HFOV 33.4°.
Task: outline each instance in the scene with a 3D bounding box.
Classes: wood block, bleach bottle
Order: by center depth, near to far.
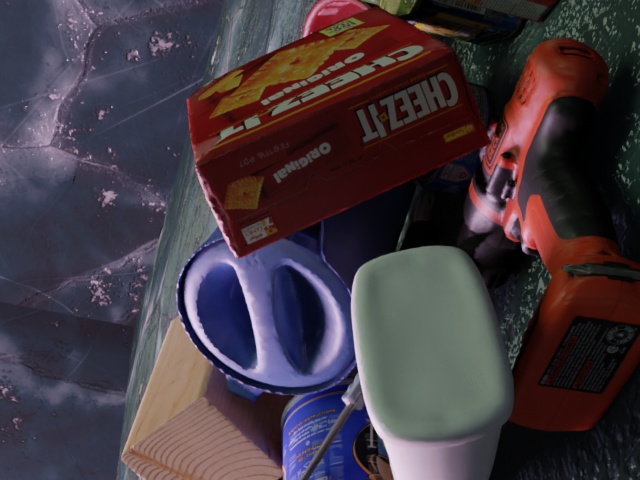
[{"bbox_3d":[0.064,0.108,0.588,0.251,0.068,0.102,77,-177,-57],"label":"bleach bottle"},{"bbox_3d":[-0.082,0.124,0.878,0.090,0.090,0.206,-37,18,18],"label":"wood block"}]

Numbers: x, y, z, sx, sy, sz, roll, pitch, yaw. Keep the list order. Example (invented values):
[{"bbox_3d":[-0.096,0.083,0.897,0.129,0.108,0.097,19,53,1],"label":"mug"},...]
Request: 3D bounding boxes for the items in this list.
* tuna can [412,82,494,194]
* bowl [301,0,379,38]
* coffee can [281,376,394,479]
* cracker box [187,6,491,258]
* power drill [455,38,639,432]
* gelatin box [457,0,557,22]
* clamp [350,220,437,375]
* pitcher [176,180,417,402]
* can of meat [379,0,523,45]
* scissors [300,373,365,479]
[{"bbox_3d":[0.099,-0.079,0.807,0.086,0.033,0.086,-168,90,-77],"label":"tuna can"},{"bbox_3d":[0.050,-0.141,0.929,0.162,0.055,0.162,39,141,41],"label":"bowl"},{"bbox_3d":[0.024,0.180,0.738,0.140,0.102,0.103,-93,19,-47],"label":"coffee can"},{"bbox_3d":[-0.002,-0.082,0.700,0.214,0.164,0.072,-114,-1,-71],"label":"cracker box"},{"bbox_3d":[0.120,0.009,0.589,0.187,0.057,0.185,-94,13,-46],"label":"power drill"},{"bbox_3d":[0.123,-0.199,0.728,0.030,0.073,0.089,126,153,-61],"label":"gelatin box"},{"bbox_3d":[0.056,0.068,0.854,0.120,0.039,0.171,118,161,-61],"label":"clamp"},{"bbox_3d":[-0.005,0.001,0.808,0.149,0.145,0.242,-18,24,29],"label":"pitcher"},{"bbox_3d":[0.099,-0.181,0.788,0.102,0.084,0.057,-155,78,-77],"label":"can of meat"},{"bbox_3d":[0.032,0.086,0.700,0.202,0.016,0.096,-58,0,22],"label":"scissors"}]
